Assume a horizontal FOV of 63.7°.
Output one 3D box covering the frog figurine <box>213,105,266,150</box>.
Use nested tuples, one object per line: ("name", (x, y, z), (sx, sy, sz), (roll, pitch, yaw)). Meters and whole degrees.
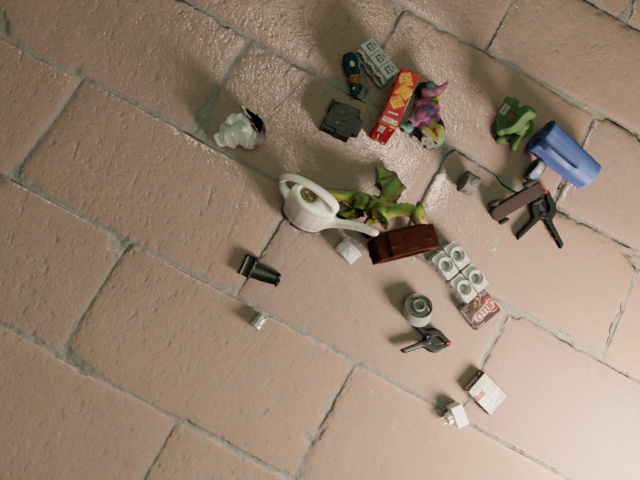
("frog figurine", (-0.263, -0.351, 1.698), (0.157, 0.125, 0.137), (-35, 98, 25))

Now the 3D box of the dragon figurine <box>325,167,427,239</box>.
("dragon figurine", (0.170, -0.149, 1.721), (0.412, 0.119, 0.247), (33, 60, 13))

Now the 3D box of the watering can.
("watering can", (0.005, -0.081, 1.617), (0.347, 0.220, 0.106), (35, 62, -1))
